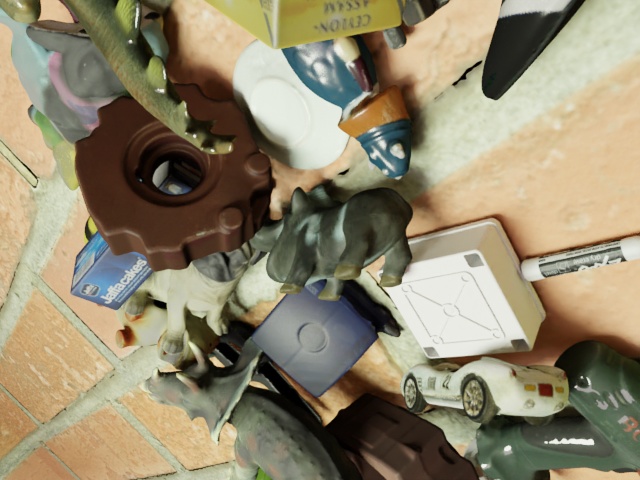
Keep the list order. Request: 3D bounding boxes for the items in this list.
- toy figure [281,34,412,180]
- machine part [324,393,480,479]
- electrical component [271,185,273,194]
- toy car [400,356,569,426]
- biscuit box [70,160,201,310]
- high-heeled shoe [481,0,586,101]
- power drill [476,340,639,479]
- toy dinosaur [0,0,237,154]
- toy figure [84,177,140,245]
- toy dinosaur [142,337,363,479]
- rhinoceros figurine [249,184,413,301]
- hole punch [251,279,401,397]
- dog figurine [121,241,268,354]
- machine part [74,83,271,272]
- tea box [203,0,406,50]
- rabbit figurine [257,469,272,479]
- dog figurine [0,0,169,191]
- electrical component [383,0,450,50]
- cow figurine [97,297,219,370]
[{"bbox_3d":[0.028,-0.118,0.425,0.058,0.064,0.154,-38,104,9],"label":"toy figure"},{"bbox_3d":[0.102,0.297,0.645,0.201,0.087,0.201,7,122,54],"label":"machine part"},{"bbox_3d":[-0.079,-0.063,0.574,0.063,0.021,0.093,23,134,20],"label":"electrical component"},{"bbox_3d":[0.143,0.140,0.505,0.073,0.056,0.202,8,165,-15],"label":"toy car"},{"bbox_3d":[-0.198,-0.007,0.595,0.062,0.059,0.202,30,119,-35],"label":"biscuit box"},{"bbox_3d":[0.106,-0.206,0.283,0.145,0.086,0.248,36,133,12],"label":"high-heeled shoe"},{"bbox_3d":[0.265,0.209,0.496,0.232,0.086,0.207,47,141,-3],"label":"power drill"},{"bbox_3d":[-0.181,-0.237,0.372,0.471,0.105,0.198,61,151,5],"label":"toy dinosaur"},{"bbox_3d":[-0.241,-0.040,0.664,0.082,0.089,0.180,52,140,1],"label":"toy figure"},{"bbox_3d":[-0.026,0.258,0.610,0.405,0.131,0.192,36,145,24],"label":"toy dinosaur"},{"bbox_3d":[-0.001,-0.002,0.500,0.190,0.073,0.112,-9,75,49],"label":"rhinoceros figurine"},{"bbox_3d":[-0.001,0.097,0.600,0.142,0.092,0.115,42,134,5],"label":"hole punch"},{"bbox_3d":[-0.154,0.016,0.646,0.172,0.121,0.190,38,124,16],"label":"dog figurine"},{"bbox_3d":[-0.132,-0.061,0.492,0.179,0.179,0.056,37,159,7],"label":"machine part"},{"bbox_3d":[-0.032,-0.188,0.340,0.170,0.098,0.068,46,145,38],"label":"tea box"},{"bbox_3d":[-0.031,0.326,0.778,0.121,0.159,0.170,-24,92,55],"label":"rabbit figurine"},{"bbox_3d":[-0.241,-0.145,0.571,0.192,0.108,0.219,25,139,15],"label":"dog figurine"},{"bbox_3d":[0.052,-0.190,0.362,0.102,0.045,0.078,57,163,-12],"label":"electrical component"},{"bbox_3d":[-0.215,0.109,0.740,0.195,0.127,0.085,39,114,41],"label":"cow figurine"}]
